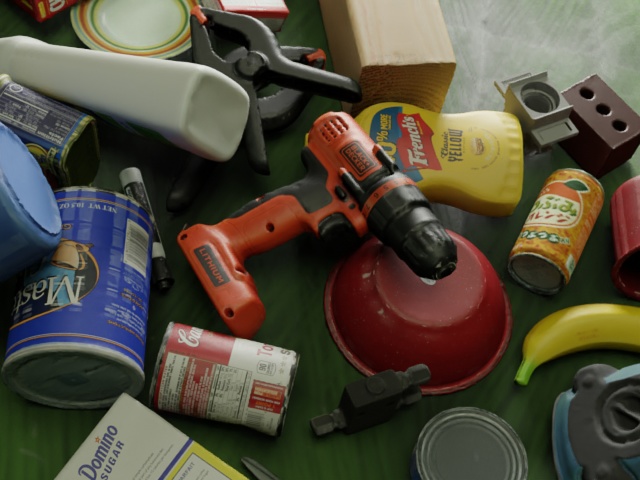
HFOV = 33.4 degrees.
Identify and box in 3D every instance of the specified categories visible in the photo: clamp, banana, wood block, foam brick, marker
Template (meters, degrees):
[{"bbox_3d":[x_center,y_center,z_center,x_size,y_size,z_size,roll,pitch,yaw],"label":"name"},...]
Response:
[{"bbox_3d":[-0.083,-0.116,0.967,0.209,0.036,0.165,-19,63,-14],"label":"clamp"},{"bbox_3d":[0.251,0.087,0.885,0.197,0.037,0.069,-1,76,-6],"label":"banana"},{"bbox_3d":[0.057,-0.216,1.015,0.090,0.091,0.206,-4,58,-11],"label":"wood block"},{"bbox_3d":[0.256,-0.106,0.994,0.053,0.051,0.078,-30,66,-23],"label":"foam brick"},{"bbox_3d":[-0.062,-0.136,0.937,0.171,0.039,0.120,36,67,17],"label":"clamp"},{"bbox_3d":[-0.146,-0.009,0.902,0.020,0.020,0.121,-13,61,-15],"label":"marker"}]

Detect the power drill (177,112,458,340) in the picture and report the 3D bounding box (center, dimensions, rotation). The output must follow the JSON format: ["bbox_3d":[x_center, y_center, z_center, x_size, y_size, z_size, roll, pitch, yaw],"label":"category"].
[{"bbox_3d":[-0.006,0.001,0.852,0.187,0.057,0.185,-33,54,-6],"label":"power drill"}]

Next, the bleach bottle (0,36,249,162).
[{"bbox_3d":[-0.192,-0.130,0.911,0.251,0.102,0.068,15,85,26],"label":"bleach bottle"}]

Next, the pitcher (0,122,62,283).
[{"bbox_3d":[-0.312,0.013,0.744,0.243,0.145,0.149,-27,49,4],"label":"pitcher"}]

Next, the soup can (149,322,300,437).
[{"bbox_3d":[-0.072,0.106,0.810,0.102,0.068,0.068,13,57,0],"label":"soup can"}]

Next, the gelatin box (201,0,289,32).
[{"bbox_3d":[-0.081,-0.242,1.038,0.073,0.030,0.089,-6,57,-33],"label":"gelatin box"}]

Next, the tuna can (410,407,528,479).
[{"bbox_3d":[0.112,0.173,0.812,0.086,0.034,0.086,3,58,-5],"label":"tuna can"}]

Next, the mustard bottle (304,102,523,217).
[{"bbox_3d":[0.081,-0.076,0.950,0.191,0.058,0.096,6,65,-3],"label":"mustard bottle"}]

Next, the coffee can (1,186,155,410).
[{"bbox_3d":[-0.181,0.045,0.815,0.102,0.103,0.140,2,58,-6],"label":"coffee can"}]

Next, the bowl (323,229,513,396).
[{"bbox_3d":[0.086,0.044,0.878,0.162,0.055,0.162,3,58,-5],"label":"bowl"}]

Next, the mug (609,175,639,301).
[{"bbox_3d":[0.300,-0.010,0.907,0.093,0.117,0.081,26,48,-26],"label":"mug"}]

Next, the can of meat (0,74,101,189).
[{"bbox_3d":[-0.232,-0.080,0.887,0.084,0.102,0.057,24,65,5],"label":"can of meat"}]

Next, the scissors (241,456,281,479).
[{"bbox_3d":[0.036,0.216,0.786,0.096,0.016,0.202,-29,66,-24],"label":"scissors"}]

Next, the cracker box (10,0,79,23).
[{"bbox_3d":[-0.242,-0.324,1.045,0.164,0.072,0.213,37,60,26],"label":"cracker box"}]

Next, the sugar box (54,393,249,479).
[{"bbox_3d":[-0.097,0.197,0.760,0.176,0.048,0.093,32,69,16],"label":"sugar box"}]
